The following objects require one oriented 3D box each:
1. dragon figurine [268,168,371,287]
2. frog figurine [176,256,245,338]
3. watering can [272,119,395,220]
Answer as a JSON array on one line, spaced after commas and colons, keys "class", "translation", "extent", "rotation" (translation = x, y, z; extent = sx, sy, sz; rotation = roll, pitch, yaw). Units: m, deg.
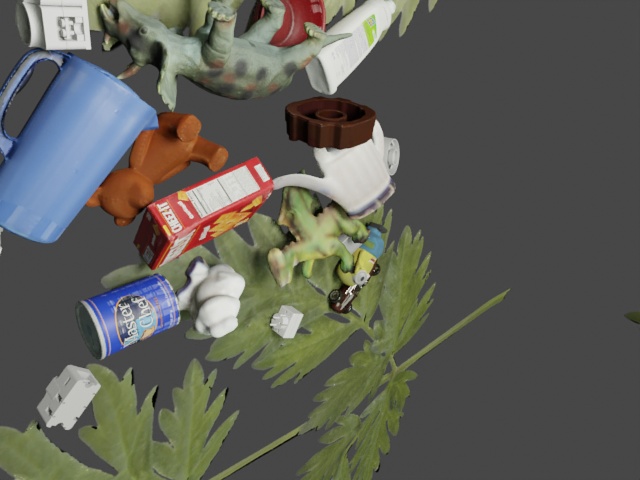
[{"class": "dragon figurine", "translation": [0.004, -0.059, 1.167], "extent": [0.238, 0.122, 0.418], "rotation": [53, 54, -43]}, {"class": "frog figurine", "translation": [-0.193, 0.122, 0.990], "extent": [0.138, 0.161, 0.120], "rotation": [-51, 142, -12]}, {"class": "watering can", "translation": [0.046, -0.139, 1.120], "extent": [0.354, 0.103, 0.221], "rotation": [-45, 113, -34]}]
